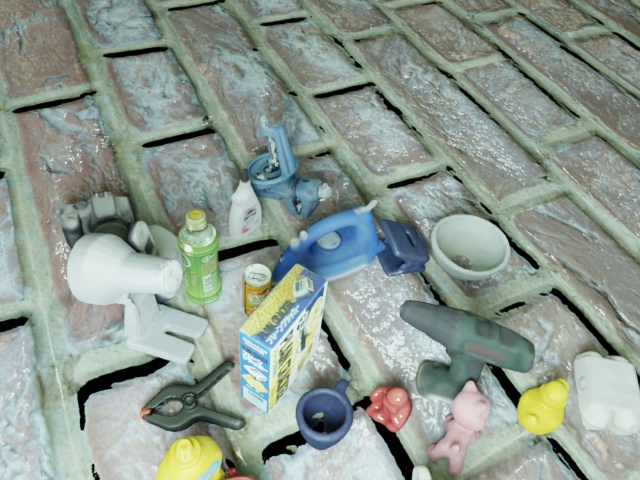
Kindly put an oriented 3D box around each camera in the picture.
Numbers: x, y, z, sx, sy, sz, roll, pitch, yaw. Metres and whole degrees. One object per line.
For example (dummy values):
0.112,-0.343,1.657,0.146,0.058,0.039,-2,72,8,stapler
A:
-0.439,-0.022,1.146,0.143,0.101,0.136,-14,52,-18,camera

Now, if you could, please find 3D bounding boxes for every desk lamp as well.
-0.307,0.093,0.985,0.203,0.213,0.118,15,49,7,desk lamp

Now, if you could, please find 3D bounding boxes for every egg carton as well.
0.511,0.272,1.024,0.107,0.069,0.150,10,48,2,egg carton

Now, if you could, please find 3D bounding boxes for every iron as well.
0.011,0.004,1.151,0.259,0.141,0.118,-22,55,-24,iron

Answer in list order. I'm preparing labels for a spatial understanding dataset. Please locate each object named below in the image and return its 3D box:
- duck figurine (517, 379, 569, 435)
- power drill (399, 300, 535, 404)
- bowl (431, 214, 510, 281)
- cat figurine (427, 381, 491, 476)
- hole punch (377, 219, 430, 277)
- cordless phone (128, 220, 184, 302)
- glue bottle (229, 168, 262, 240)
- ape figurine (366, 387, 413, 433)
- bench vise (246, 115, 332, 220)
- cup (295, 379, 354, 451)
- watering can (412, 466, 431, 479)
0.393,0.281,0.990,0.105,0.086,0.077,-33,59,-30,duck figurine
0.229,0.193,0.965,0.229,0.208,0.075,12,48,4,power drill
0.310,0.028,1.212,0.167,0.075,0.167,4,48,-4,bowl
0.235,0.300,0.932,0.067,0.118,0.128,27,51,17,cat figurine
0.175,0.009,1.201,0.101,0.091,0.108,-9,50,-14,hole punch
-0.310,0.013,1.075,0.094,0.185,0.147,4,48,-3,cordless phone
-0.155,-0.080,1.184,0.037,0.173,0.078,33,53,21,glue bottle
0.123,0.275,0.958,0.076,0.092,0.077,-6,49,-12,ape figurine
-0.068,-0.163,1.238,0.207,0.220,0.121,10,48,2,bench vise
0.010,0.289,0.930,0.091,0.095,0.118,25,50,15,cup
0.162,0.398,0.786,0.101,0.194,0.172,-21,54,-23,watering can
